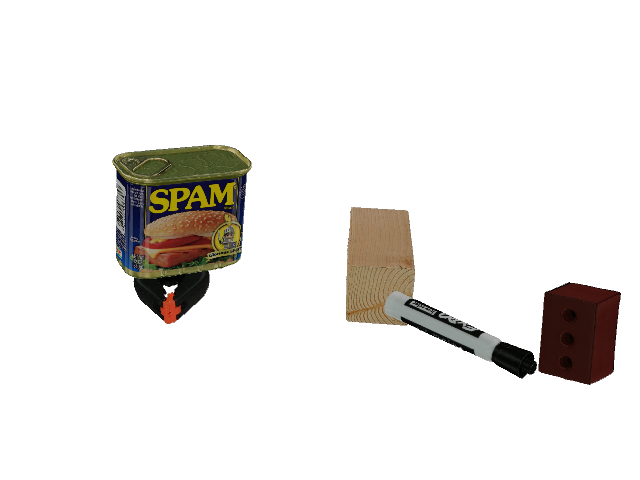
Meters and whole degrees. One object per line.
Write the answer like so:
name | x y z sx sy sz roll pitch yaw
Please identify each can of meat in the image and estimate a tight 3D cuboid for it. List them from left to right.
can of meat | -0.107 -0.022 0.821 0.101 0.084 0.057 -8 28 -27

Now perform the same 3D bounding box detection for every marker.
marker | 0.096 0.065 0.737 0.121 0.020 0.020 24 15 37

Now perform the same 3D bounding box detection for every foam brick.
foam brick | 0.232 0.083 0.958 0.053 0.078 0.051 11 17 37

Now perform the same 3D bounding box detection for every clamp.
clamp | -0.149 0.024 1.147 0.120 0.039 0.171 -13 38 -7

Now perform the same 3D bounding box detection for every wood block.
wood block | 0.085 0.033 1.555 0.091 0.090 0.206 4 25 0
